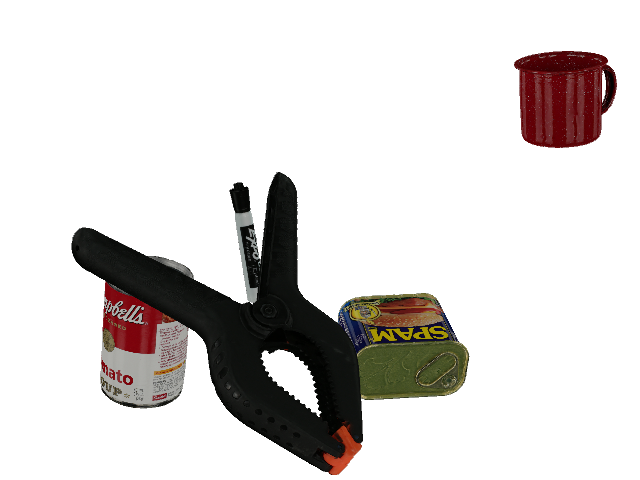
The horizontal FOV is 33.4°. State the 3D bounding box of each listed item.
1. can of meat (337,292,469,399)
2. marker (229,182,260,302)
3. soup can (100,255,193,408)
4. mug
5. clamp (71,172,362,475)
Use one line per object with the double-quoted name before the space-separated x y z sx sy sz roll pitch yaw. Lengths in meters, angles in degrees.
"can of meat" 0.069 0.091 0.941 0.102 0.057 0.084 -2 30 -10
"marker" -0.072 0.002 1.057 0.020 0.121 0.020 -8 16 2
"soup can" -0.138 0.072 0.841 0.068 0.102 0.068 7 24 -3
"mug" 0.258 -0.148 1.103 0.117 0.081 0.093 -17 24 -26
"clamp" -0.048 0.051 0.654 0.164 0.210 0.036 -12 -31 -30
